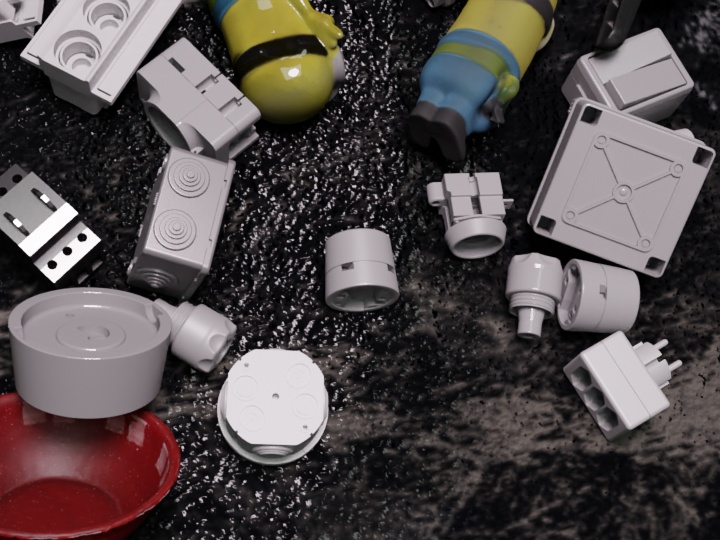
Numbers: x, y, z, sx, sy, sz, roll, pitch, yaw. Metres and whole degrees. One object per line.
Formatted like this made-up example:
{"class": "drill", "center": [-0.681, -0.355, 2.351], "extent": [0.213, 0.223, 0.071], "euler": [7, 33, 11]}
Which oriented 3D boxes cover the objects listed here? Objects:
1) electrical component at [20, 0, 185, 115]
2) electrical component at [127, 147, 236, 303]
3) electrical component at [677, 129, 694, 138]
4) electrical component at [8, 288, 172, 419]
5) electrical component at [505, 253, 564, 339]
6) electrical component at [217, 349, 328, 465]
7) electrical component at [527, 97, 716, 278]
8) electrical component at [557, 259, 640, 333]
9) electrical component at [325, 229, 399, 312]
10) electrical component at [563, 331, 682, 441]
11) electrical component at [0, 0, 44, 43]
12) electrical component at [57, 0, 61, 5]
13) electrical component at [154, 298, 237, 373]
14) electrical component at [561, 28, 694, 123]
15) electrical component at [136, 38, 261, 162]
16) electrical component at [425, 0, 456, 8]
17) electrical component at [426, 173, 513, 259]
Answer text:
{"class": "electrical component", "center": [-0.197, -0.188, 0.847], "extent": [0.079, 0.063, 0.121], "euler": [27, 69, 3]}
{"class": "electrical component", "center": [-0.132, -0.032, 0.781], "extent": [0.048, 0.100, 0.099], "euler": [17, 68, -15]}
{"class": "electrical component", "center": [0.240, -0.093, 0.879], "extent": [0.055, 0.045, 0.045], "euler": [0, 70, -7]}
{"class": "electrical component", "center": [-0.186, 0.062, 0.740], "extent": [0.108, 0.108, 0.060], "euler": [6, 113, -5]}
{"class": "electrical component", "center": [0.133, 0.021, 0.824], "extent": [0.043, 0.043, 0.062], "euler": [11, 71, -3]}
{"class": "electrical component", "center": [-0.061, 0.096, 0.767], "extent": [0.080, 0.051, 0.080], "euler": [2, 70, -6]}
{"class": "electrical component", "center": [0.200, -0.064, 0.831], "extent": [0.109, 0.056, 0.108], "euler": [20, 103, 0]}
{"class": "electrical component", "center": [0.183, 0.022, 0.825], "extent": [0.047, 0.055, 0.055], "euler": [7, 69, -9]}
{"class": "electrical component", "center": [0.000, 0.000, 0.809], "extent": [0.055, 0.055, 0.047], "euler": [-2, 67, -8]}
{"class": "electrical component", "center": [0.207, 0.079, 0.810], "extent": [0.077, 0.047, 0.065], "euler": [-27, 76, -16]}
{"class": "electrical component", "center": [-0.289, -0.248, 0.850], "extent": [0.079, 0.063, 0.121], "euler": [-7, 69, 18]}
{"class": "electrical component", "center": [-0.232, -0.241, 0.873], "extent": [0.043, 0.043, 0.062], "euler": [7, 71, -5]}
{"class": "electrical component", "center": [-0.125, 0.043, 0.783], "extent": [0.062, 0.043, 0.043], "euler": [30, 69, 5]}
{"class": "electrical component", "center": [0.216, -0.150, 0.887], "extent": [0.096, 0.061, 0.061], "euler": [-23, 74, -14]}
{"class": "electrical component", "center": [-0.129, -0.125, 0.839], "extent": [0.089, 0.050, 0.056], "euler": [45, 70, 9]}
{"class": "electrical component", "center": [0.062, -0.289, 0.909], "extent": [0.057, 0.078, 0.113], "euler": [-30, 77, -19]}
{"class": "electrical component", "center": [0.088, -0.042, 0.841], "extent": [0.066, 0.048, 0.055], "euler": [-2, 63, -9]}
